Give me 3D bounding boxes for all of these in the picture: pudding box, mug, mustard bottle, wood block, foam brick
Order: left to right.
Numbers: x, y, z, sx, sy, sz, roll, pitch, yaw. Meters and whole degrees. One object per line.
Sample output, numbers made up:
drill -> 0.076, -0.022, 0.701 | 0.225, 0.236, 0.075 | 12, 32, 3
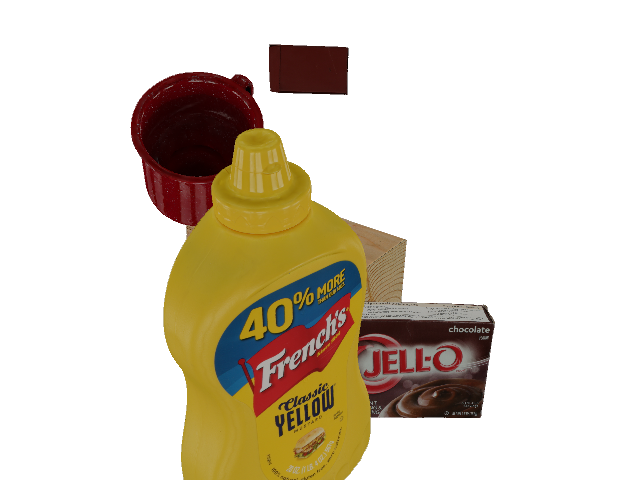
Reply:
mug -> -0.084, -0.072, 0.788 | 0.093, 0.117, 0.081 | 26, -26, 7
mustard bottle -> -0.022, 0.038, 0.476 | 0.096, 0.192, 0.058 | -24, 40, -28
wood block -> -0.028, 0.023, 1.072 | 0.206, 0.091, 0.090 | 20, 33, 29
foam brick -> -0.013, -0.185, 1.153 | 0.078, 0.051, 0.053 | -1, 11, -14
pudding box -> 0.077, 0.096, 0.857 | 0.113, 0.090, 0.039 | 0, 26, -7
